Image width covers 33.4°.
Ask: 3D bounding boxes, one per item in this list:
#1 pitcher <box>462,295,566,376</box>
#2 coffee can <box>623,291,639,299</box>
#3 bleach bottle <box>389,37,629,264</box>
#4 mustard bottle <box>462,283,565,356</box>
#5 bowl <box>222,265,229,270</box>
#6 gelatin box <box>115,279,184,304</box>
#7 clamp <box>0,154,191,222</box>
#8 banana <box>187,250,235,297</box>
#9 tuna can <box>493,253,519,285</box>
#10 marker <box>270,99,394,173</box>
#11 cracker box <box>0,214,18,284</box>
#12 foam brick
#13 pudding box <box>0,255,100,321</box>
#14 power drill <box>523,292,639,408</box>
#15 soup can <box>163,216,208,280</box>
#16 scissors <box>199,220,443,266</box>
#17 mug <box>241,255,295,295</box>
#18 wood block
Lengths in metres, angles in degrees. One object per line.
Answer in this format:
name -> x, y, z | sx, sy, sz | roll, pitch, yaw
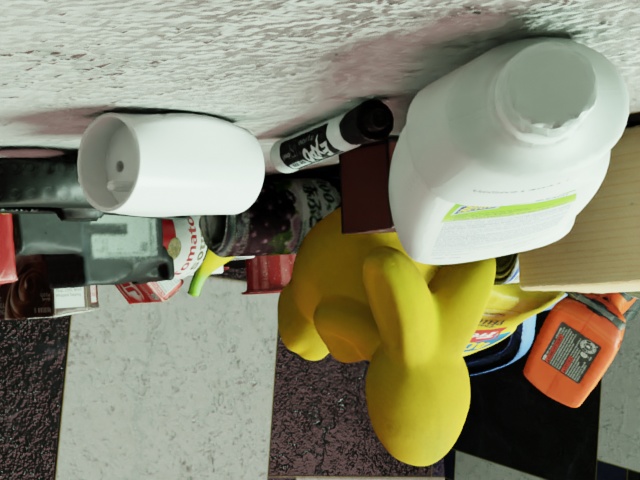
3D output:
pitcher -> 0.153, 0.036, 1.031 | 0.149, 0.145, 0.243 | 29, 155, -24
coffee can -> 0.268, -0.012, 0.736 | 0.140, 0.103, 0.103 | -1, 176, -40
bleach bottle -> 0.083, -0.036, 0.457 | 0.102, 0.068, 0.251 | -13, 173, 0
mustard bottle -> 0.126, 0.058, 0.910 | 0.096, 0.058, 0.192 | 7, 155, -13
bowl -> -0.175, 0.009, 1.099 | 0.162, 0.055, 0.162 | -3, 177, 0
gelatin box -> -0.165, 0.014, 0.912 | 0.030, 0.089, 0.073 | -44, -160, -28
clamp -> -0.129, -0.028, 0.599 | 0.171, 0.039, 0.120 | 2, 170, -16
banana -> -0.021, -0.005, 0.899 | 0.198, 0.069, 0.037 | -11, -162, 1
tuna can -> 0.130, -0.013, 0.725 | 0.033, 0.086, 0.086 | -4, 178, -17
marker -> 0.004, -0.049, 0.518 | 0.020, 0.020, 0.121 | -2, 177, -22
cracker box -> -0.307, 0.000, 0.611 | 0.213, 0.072, 0.164 | -2, 178, -38
foam brick -> 0.056, -0.031, 0.625 | 0.078, 0.051, 0.053 | -2, 177, -31
pudding box -> -0.200, 0.010, 0.760 | 0.039, 0.090, 0.114 | -3, 177, -40
power drill -> 0.237, 0.048, 0.869 | 0.057, 0.184, 0.187 | 31, -128, 18
soup can -> -0.138, -0.001, 0.811 | 0.069, 0.068, 0.102 | -5, 177, 25
scissors -> -0.005, 0.001, 0.813 | 0.202, 0.016, 0.096 | 18, -163, 24
mug -> -0.020, 0.009, 1.020 | 0.117, 0.081, 0.093 | -2, 177, -27
wood block -> 0.218, -0.019, 0.604 | 0.090, 0.091, 0.207 | 4, 173, -37
